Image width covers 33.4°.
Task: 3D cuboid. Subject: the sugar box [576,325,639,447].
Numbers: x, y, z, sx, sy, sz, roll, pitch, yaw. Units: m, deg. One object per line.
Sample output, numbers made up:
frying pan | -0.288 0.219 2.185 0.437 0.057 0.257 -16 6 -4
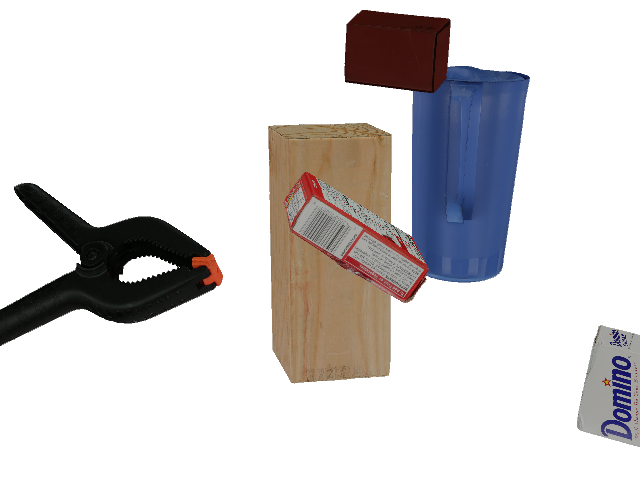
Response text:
sugar box | 0.319 0.142 0.926 0.176 0.093 0.048 12 24 16

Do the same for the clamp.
clamp | -0.181 0.014 0.862 0.210 0.164 0.036 -5 -35 11

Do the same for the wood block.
wood block | 0.008 0.008 0.916 0.090 0.206 0.091 -3 13 -11

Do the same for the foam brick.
foam brick | 0.063 -0.157 0.882 0.078 0.051 0.053 10 27 17

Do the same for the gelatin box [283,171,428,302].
gelatin box | 0.021 -0.003 0.673 0.089 0.030 0.073 32 10 -12

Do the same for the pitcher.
pitcher | 0.164 -0.077 1.233 0.149 0.243 0.145 -8 18 -33
